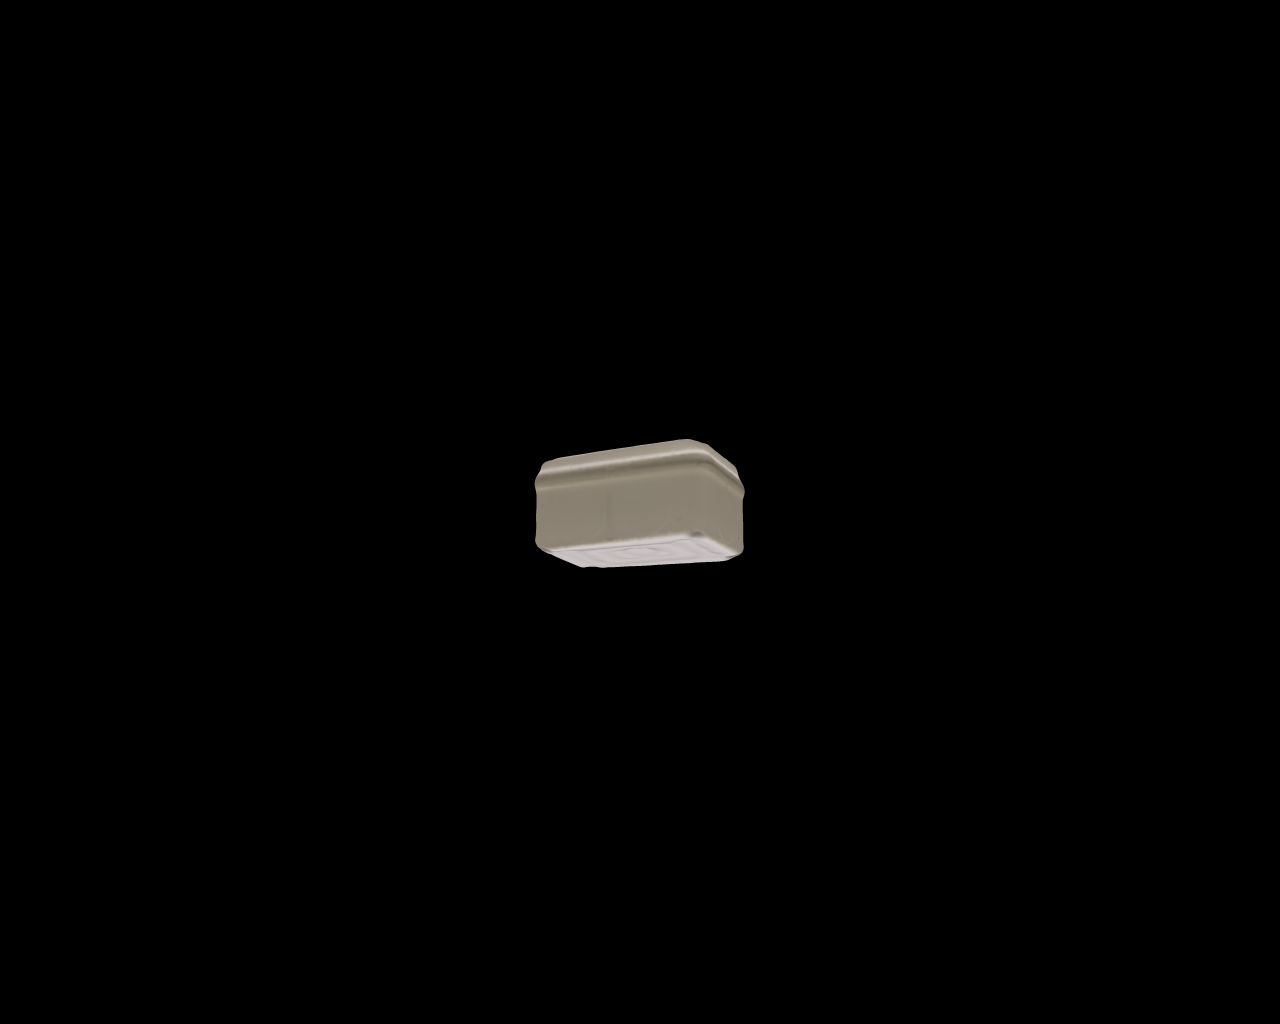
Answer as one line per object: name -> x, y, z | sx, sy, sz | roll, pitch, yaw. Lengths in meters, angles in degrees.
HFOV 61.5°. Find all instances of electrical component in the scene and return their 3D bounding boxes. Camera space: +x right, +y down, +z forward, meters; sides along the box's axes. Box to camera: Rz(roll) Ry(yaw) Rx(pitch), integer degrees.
electrical component -> 0.001, -0.003, 0.650 | 0.113, 0.057, 0.078 | -6, -15, 22
